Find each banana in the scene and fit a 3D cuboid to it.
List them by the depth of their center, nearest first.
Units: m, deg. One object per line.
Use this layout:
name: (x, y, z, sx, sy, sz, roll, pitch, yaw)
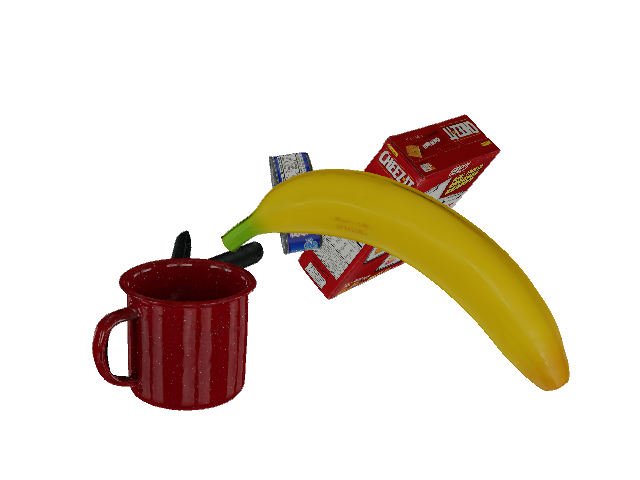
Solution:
banana: (0.049, 0.009, 0.565, 0.198, 0.070, 0.037, 24, 16, 10)

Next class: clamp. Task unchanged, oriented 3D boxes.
clamp: (-0.144, 0.041, 1.220, 0.120, 0.039, 0.171, -2, 32, 26)

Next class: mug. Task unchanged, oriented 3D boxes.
mug: (-0.101, 0.067, 0.730, 0.117, 0.081, 0.093, -12, 23, -39)

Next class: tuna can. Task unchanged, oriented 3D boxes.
tuna can: (-0.021, -0.032, 0.919, 0.033, 0.086, 0.086, -9, 1, -4)

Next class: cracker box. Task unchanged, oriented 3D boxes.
cracker box: (0.088, -0.041, 1.242, 0.163, 0.072, 0.214, -22, -25, -48)
